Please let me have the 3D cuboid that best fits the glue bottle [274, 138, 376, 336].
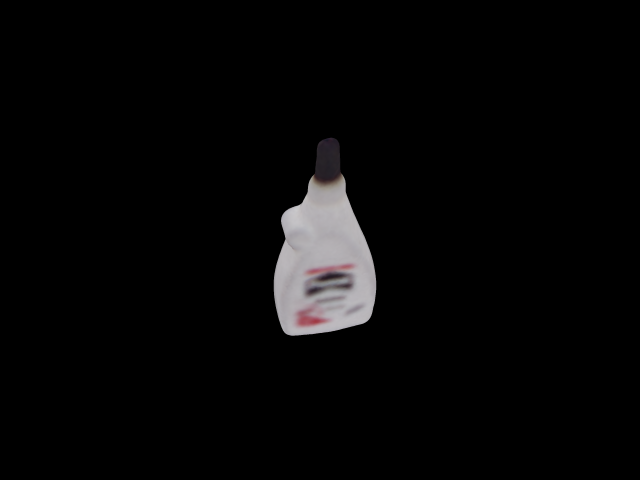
[{"bbox_3d":[0.004,0.001,0.400,0.078,0.173,0.037,-12,47,-11],"label":"glue bottle"}]
